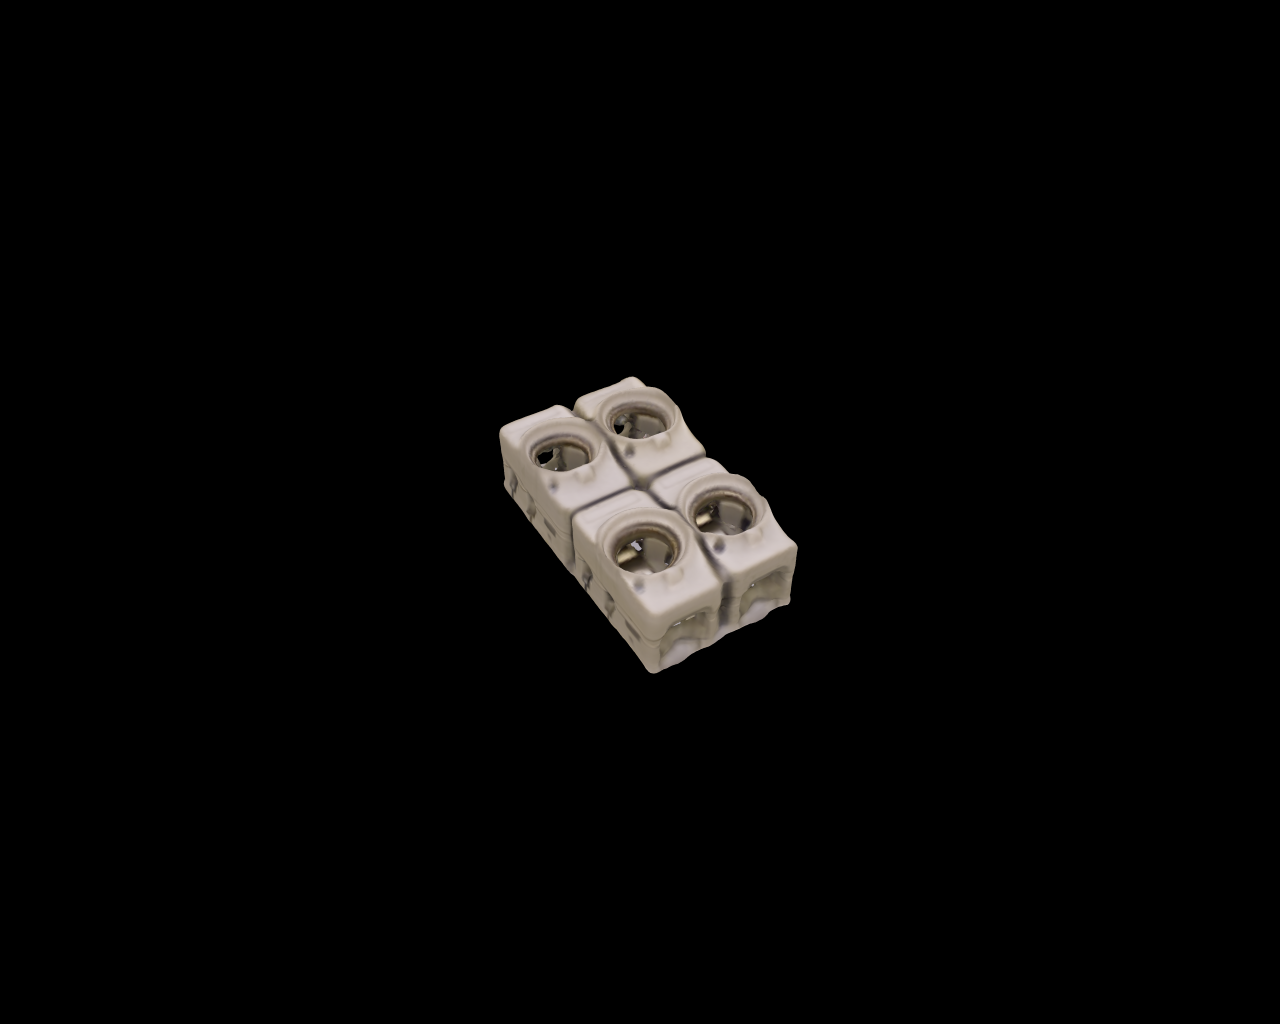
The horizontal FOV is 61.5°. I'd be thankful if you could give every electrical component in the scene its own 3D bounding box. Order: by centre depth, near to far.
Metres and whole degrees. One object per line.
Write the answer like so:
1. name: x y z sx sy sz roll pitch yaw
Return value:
1. electrical component: 0.001 -0.003 0.650 0.105 0.060 0.186 -24 50 -22
